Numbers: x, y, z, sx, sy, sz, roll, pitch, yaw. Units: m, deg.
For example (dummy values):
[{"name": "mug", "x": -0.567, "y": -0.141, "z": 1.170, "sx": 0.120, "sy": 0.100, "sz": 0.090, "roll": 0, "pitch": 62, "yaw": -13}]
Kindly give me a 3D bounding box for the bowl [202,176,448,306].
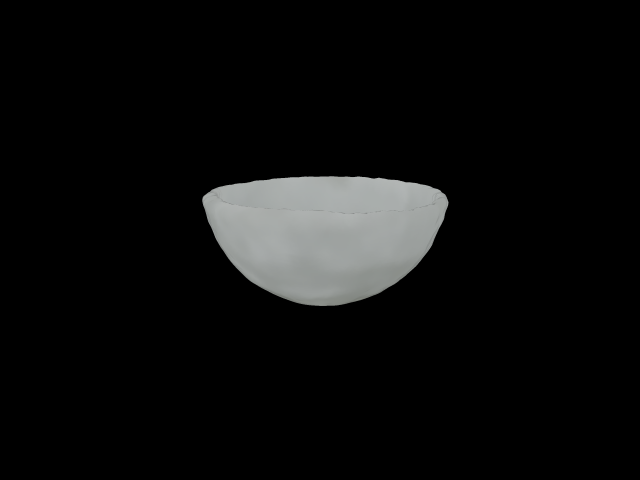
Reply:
[{"name": "bowl", "x": 0.004, "y": 0.001, "z": 0.400, "sx": 0.167, "sy": 0.075, "sz": 0.167, "roll": 0, "pitch": 14, "yaw": 0}]
